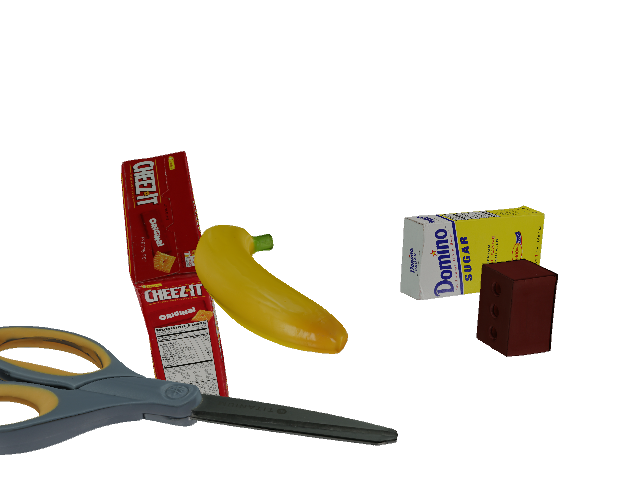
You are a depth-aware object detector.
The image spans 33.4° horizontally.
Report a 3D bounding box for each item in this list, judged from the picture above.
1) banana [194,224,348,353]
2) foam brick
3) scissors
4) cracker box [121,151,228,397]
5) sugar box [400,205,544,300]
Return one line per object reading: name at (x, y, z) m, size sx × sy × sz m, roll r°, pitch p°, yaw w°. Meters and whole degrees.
banana at (-0.042, 0.024, 0.686) m, size 0.069 × 0.037 × 0.198 m, roll -5°, pitch 21°, yaw -15°
foam brick at (0.182, 0.062, 0.995) m, size 0.051 × 0.078 × 0.053 m, roll -7°, pitch 19°, yaw -26°
scissors at (-0.078, 0.077, 0.453) m, size 0.202 × 0.016 × 0.096 m, roll 14°, pitch 28°, yaw 25°
cracker box at (-0.142, 0.048, 1.040) m, size 0.072 × 0.164 × 0.214 m, roll -10°, pitch -43°, yaw -7°
sugar box at (0.180, 0.014, 1.256) m, size 0.175 × 0.093 × 0.048 m, roll -7°, pitch 17°, yaw -30°
